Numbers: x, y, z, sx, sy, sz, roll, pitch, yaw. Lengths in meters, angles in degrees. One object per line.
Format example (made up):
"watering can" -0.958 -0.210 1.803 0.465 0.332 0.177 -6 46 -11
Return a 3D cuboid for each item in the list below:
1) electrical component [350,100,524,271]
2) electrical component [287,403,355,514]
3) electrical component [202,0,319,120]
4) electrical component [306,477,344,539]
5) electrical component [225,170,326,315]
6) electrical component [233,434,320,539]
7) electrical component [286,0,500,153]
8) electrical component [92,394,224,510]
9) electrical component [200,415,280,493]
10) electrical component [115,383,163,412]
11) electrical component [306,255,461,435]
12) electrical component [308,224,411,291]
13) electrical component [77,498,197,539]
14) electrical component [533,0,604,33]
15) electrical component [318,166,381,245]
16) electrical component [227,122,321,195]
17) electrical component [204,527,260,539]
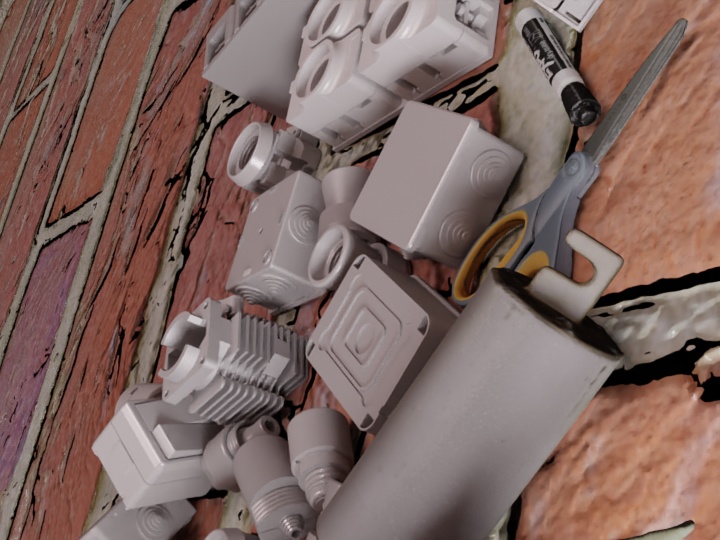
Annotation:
"electrical component" 0.048 -0.053 0.682 0.099 0.048 0.100 -63 29 3
"electrical component" -0.023 0.122 0.674 0.040 0.040 0.078 -47 34 29
"electrical component" -0.060 -0.216 0.943 0.150 0.089 0.061 -40 37 37
"electrical component" -0.007 0.153 0.619 0.045 0.045 0.055 8 75 60
"electrical component" -0.057 -0.021 0.826 0.100 0.048 0.099 -24 46 56
"electrical component" -0.053 0.147 0.700 0.043 0.043 0.081 -59 29 11
"electrical component" 0.020 -0.178 0.812 0.186 0.060 0.105 -24 48 50
"electrical component" -0.139 0.132 0.809 0.061 0.096 0.061 -50 61 25
"electrical component" -0.081 0.127 0.763 0.062 0.043 0.043 -45 35 30
"electrical component" -0.171 0.121 0.904 0.047 0.055 0.055 -12 58 51
"electrical component" 0.024 0.049 0.635 0.078 0.057 0.113 -60 29 9
"electrical component" 0.000 0.000 0.714 0.045 0.055 0.045 -38 39 39
"electrical component" -0.182 0.208 0.824 0.100 0.048 0.100 -43 0 35
"electrical component" 0.133 -0.217 0.641 0.079 0.063 0.121 40 107 19
"electrical component" -0.007 -0.039 0.766 0.045 0.045 0.055 -35 41 42
"electrical component" -0.074 -0.089 0.902 0.058 0.057 0.078 -6 63 57
"electrical component" -0.072 0.192 0.684 0.048 0.055 0.066 -58 30 12
